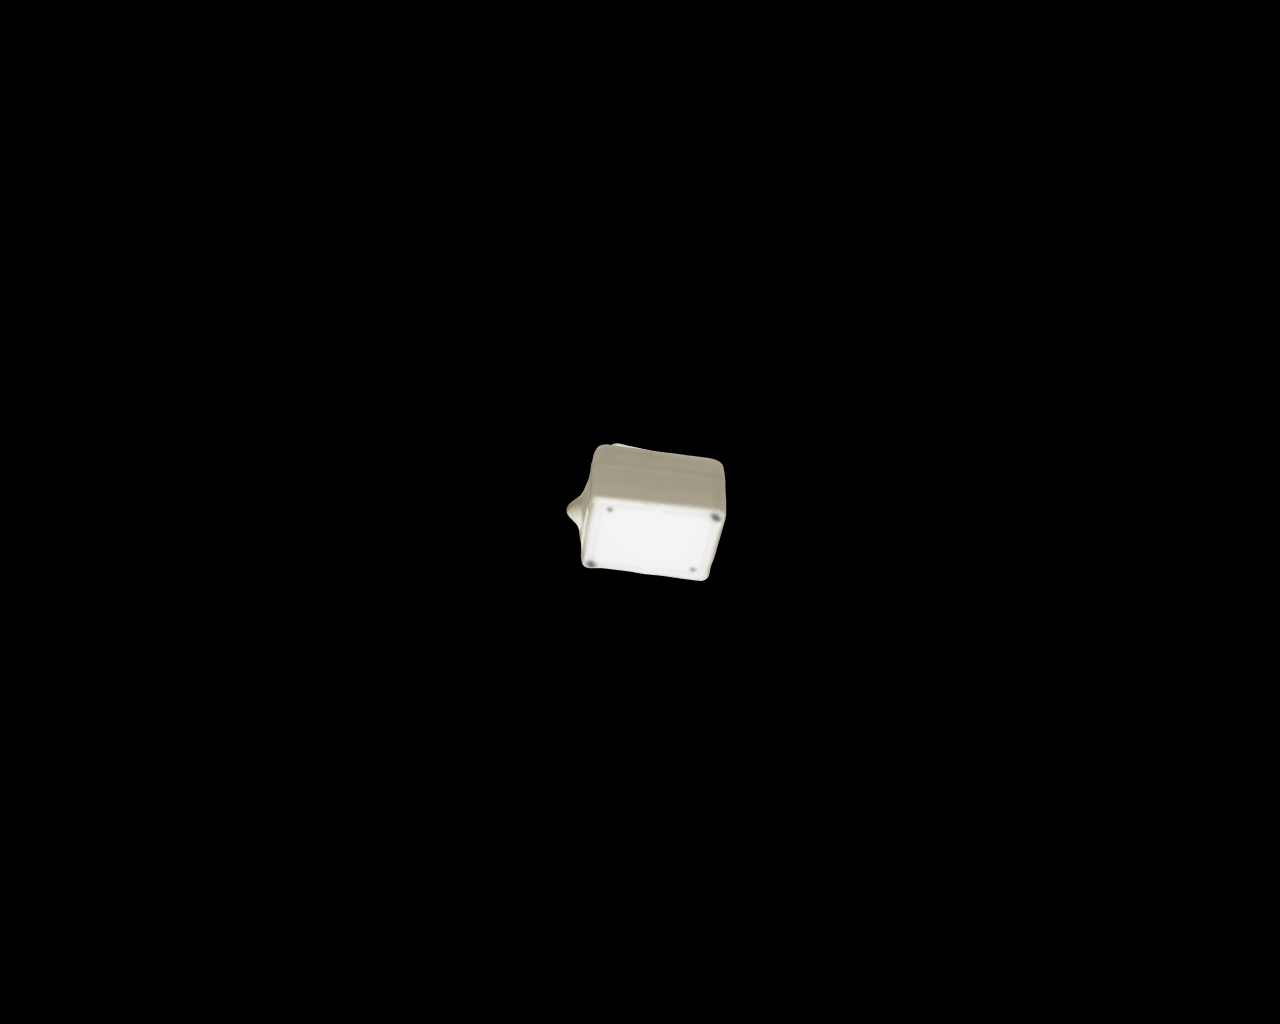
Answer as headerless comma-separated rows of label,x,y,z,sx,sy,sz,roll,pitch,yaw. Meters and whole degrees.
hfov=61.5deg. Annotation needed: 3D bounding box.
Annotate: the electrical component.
electrical component,0.001,-0.003,0.650,0.096,0.061,0.061,7,40,-6
